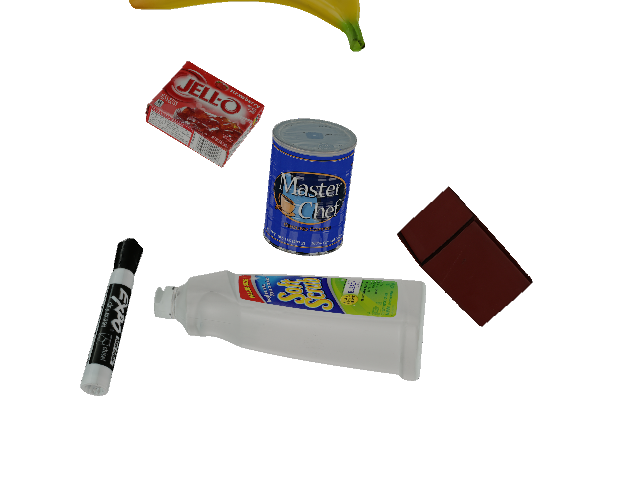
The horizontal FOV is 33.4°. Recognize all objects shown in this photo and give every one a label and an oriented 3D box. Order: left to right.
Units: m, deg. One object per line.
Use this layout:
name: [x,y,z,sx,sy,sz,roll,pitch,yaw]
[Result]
marker: [-0.144,0.050,0.746,0.020,0.121,0.020,5,-34,3]
gelatin box: [-0.110,-0.121,1.013,0.089,0.073,0.030,31,-38,3]
banana: [-0.051,-0.194,0.825,0.198,0.069,0.037,13,-39,16]
bleach bottle: [-0.031,0.071,0.986,0.251,0.068,0.102,4,28,6]
coffee can: [-0.014,-0.067,1.316,0.102,0.140,0.103,5,28,-3]
foam brick: [0.103,0.012,0.759,0.078,0.051,0.053,44,8,-31]
